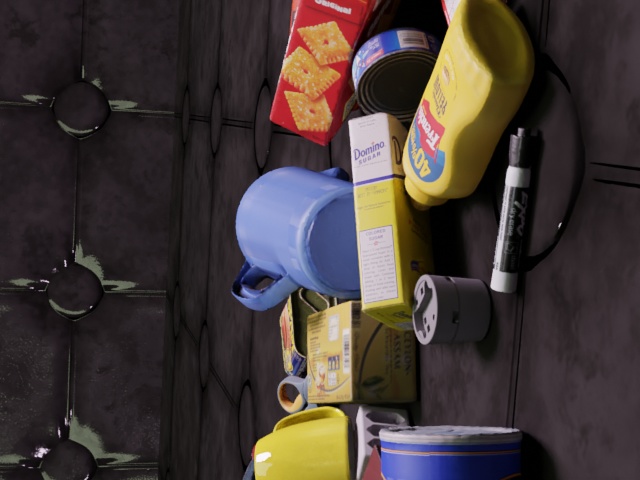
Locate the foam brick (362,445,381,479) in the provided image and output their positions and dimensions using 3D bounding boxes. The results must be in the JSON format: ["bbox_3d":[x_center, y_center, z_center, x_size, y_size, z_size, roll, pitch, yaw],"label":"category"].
[{"bbox_3d":[0.066,0.224,0.923,0.051,0.053,0.078,-116,37,-61],"label":"foam brick"}]

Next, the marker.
[{"bbox_3d":[0.141,-0.022,0.777,0.020,0.020,0.121,-134,48,-70],"label":"marker"}]

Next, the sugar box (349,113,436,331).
[{"bbox_3d":[0.066,-0.015,0.936,0.093,0.048,0.176,33,-128,-60],"label":"sugar box"}]

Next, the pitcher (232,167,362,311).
[{"bbox_3d":[-0.007,0.001,1.102,0.243,0.144,0.149,-161,70,-74],"label":"pitcher"}]

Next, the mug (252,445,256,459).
[{"bbox_3d":[-0.040,0.299,1.330,0.117,0.093,0.081,36,-126,-63],"label":"mug"}]

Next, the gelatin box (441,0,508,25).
[{"bbox_3d":[0.125,-0.205,0.840,0.089,0.030,0.073,107,160,-47],"label":"gelatin box"}]

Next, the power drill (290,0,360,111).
[{"bbox_3d":[0.014,-0.249,1.218,0.188,0.057,0.184,-132,45,-69],"label":"power drill"}]

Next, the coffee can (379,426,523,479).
[{"bbox_3d":[0.094,0.207,0.764,0.103,0.102,0.140,156,115,-74],"label":"coffee can"}]

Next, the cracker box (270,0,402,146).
[{"bbox_3d":[0.033,-0.218,0.996,0.164,0.072,0.214,-60,-6,-39],"label":"cracker box"}]

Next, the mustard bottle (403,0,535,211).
[{"bbox_3d":[0.107,-0.090,0.841,0.192,0.058,0.096,109,155,-50],"label":"mustard bottle"}]

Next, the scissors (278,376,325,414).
[{"bbox_3d":[0.002,0.180,1.230,0.096,0.016,0.202,55,151,4],"label":"scissors"}]

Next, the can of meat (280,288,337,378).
[{"bbox_3d":[-0.013,0.110,1.284,0.084,0.057,0.102,114,154,-60],"label":"can of meat"}]

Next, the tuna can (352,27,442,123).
[{"bbox_3d":[0.071,-0.144,0.931,0.086,0.086,0.034,109,159,-49],"label":"tuna can"}]
